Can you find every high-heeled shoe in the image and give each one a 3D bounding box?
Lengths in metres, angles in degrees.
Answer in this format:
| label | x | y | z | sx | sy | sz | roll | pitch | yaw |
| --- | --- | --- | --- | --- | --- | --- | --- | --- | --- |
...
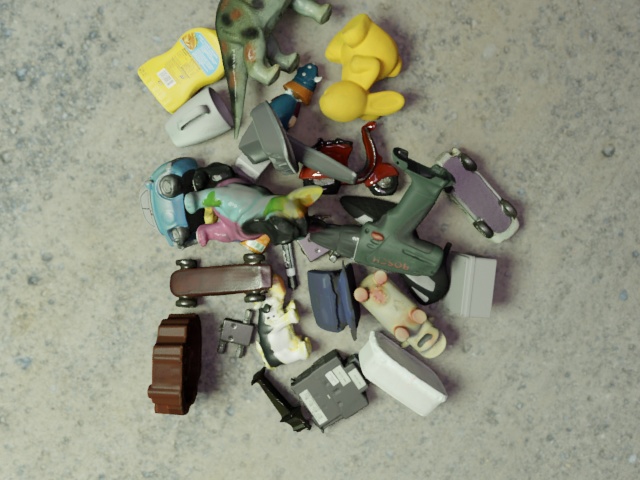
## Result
| label | x | y | z | sx | sy | sz | roll | pitch | yaw |
| --- | --- | --- | --- | --- | --- | --- | --- | --- | --- |
| high-heeled shoe | 0.133 | 0.020 | 1.005 | 0.249 | 0.086 | 0.145 | 28 | 124 | 13 |

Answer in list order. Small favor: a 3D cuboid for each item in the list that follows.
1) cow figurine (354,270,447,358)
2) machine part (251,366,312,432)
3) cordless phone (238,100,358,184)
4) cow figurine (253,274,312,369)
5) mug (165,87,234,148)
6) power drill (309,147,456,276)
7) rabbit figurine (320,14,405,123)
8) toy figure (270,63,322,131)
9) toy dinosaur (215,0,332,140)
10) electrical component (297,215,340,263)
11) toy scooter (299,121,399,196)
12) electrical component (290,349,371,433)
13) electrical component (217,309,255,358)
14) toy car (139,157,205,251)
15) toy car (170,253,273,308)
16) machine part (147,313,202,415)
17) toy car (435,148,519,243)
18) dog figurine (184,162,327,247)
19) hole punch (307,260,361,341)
| label | x | y | z | sx | sy | sz | roll | pitch | yaw |
| --- | --- | --- | --- | --- | --- | --- | --- | --- | --- |
| cow figurine | 0.148 | 0.140 | 0.976 | 0.195 | 0.127 | 0.085 | 43 | 91 | 3 |
| machine part | -0.074 | 0.298 | 0.993 | 0.039 | 0.084 | 0.139 | -39 | 87 | -25 |
| cordless phone | -0.026 | -0.138 | 0.867 | 0.184 | 0.146 | 0.088 | 26 | 86 | 8 |
| cow figurine | -0.083 | 0.150 | 0.990 | 0.098 | 0.068 | 0.167 | -20 | 94 | 5 |
| mug | -0.218 | -0.205 | 0.942 | 0.107 | 0.109 | 0.080 | -29 | 100 | 12 |
| power drill | 0.114 | -0.044 | 0.891 | 0.232 | 0.086 | 0.207 | 23 | 110 | 1 |
| rabbit figurine | 0.065 | -0.274 | 0.944 | 0.162 | 0.122 | 0.173 | 37 | 70 | -26 |
| toy figure | -0.054 | -0.251 | 0.968 | 0.064 | 0.058 | 0.154 | 39 | 86 | -11 |
| toy dinosaur | -0.099 | -0.386 | 0.901 | 0.192 | 0.131 | 0.404 | 34 | 86 | 6 |
| electrical component | -0.002 | -0.001 | 0.992 | 0.078 | 0.045 | 0.102 | -27 | 95 | -3 |
| toy scooter | 0.053 | -0.148 | 0.972 | 0.184 | 0.075 | 0.135 | 0 | 93 | -6 |
| electrical component | 0.027 | 0.275 | 1.006 | 0.134 | 0.058 | 0.115 | -32 | 96 | -1 |
| electrical component | -0.158 | 0.172 | 1.007 | 0.063 | 0.021 | 0.094 | 14 | 94 | -3 |
| toy car | -0.264 | -0.066 | 0.955 | 0.103 | 0.109 | 0.161 | 3 | 106 | 19 |
| toy car | -0.176 | 0.073 | 0.965 | 0.202 | 0.053 | 0.089 | -6 | 78 | 15 |
| machine part | -0.248 | 0.212 | 0.934 | 0.056 | 0.179 | 0.179 | 3 | 94 | 0 |
| toy car | 0.288 | -0.081 | 0.999 | 0.073 | 0.056 | 0.201 | -42 | 93 | 6 |
| dog figurine | -0.100 | -0.059 | 0.896 | 0.219 | 0.192 | 0.108 | -2 | 125 | 3 |
| hole punch | 0.022 | 0.105 | 0.971 | 0.092 | 0.116 | 0.142 | -7 | 94 | 5 |
